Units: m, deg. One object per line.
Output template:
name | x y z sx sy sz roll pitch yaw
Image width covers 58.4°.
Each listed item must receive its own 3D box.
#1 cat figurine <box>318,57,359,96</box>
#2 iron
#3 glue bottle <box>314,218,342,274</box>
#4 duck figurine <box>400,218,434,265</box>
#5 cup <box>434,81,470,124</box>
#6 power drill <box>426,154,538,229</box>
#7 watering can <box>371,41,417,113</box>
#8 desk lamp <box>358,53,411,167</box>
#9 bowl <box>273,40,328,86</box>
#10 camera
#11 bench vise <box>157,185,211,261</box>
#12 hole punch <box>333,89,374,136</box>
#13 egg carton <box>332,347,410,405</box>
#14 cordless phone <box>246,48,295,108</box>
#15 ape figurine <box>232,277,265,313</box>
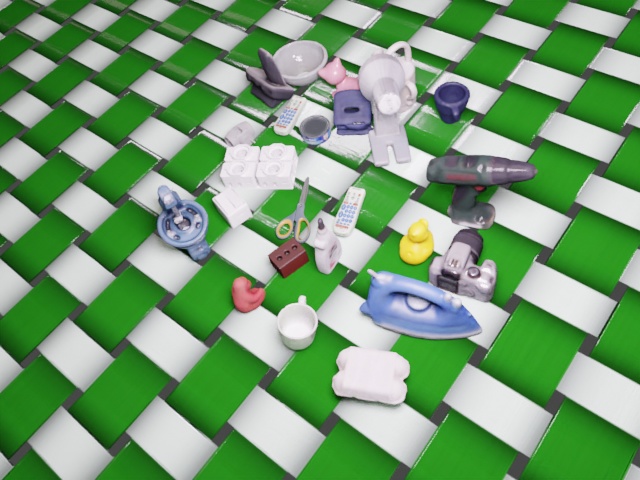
cat figurine | 0.064 -0.457 1.611 0.127 0.118 0.067 16 61 19
iron | 0.212 0.125 1.190 0.257 0.142 0.119 13 61 18
glue bottle | 0.012 0.005 1.285 0.037 0.173 0.078 18 62 21
duck figurine | 0.220 -0.002 1.305 0.077 0.086 0.105 21 63 22
cup | 0.346 -0.342 1.499 0.091 0.095 0.117 -8 56 6
power drill | 0.353 -0.115 1.281 0.229 0.209 0.076 11 60 17
watering can | 0.199 -0.448 1.534 0.172 0.194 0.101 28 66 25
desk lamp | 0.170 -0.333 1.453 0.118 0.214 0.203 -10 56 4
bowl | -0.055 -0.509 1.692 0.167 0.075 0.167 -5 57 7
camera | 0.323 0.044 1.248 0.142 0.101 0.137 19 62 21
bench vise | -0.358 -0.067 1.371 0.206 0.220 0.122 33 68 27
hole punch | 0.091 -0.345 1.549 0.108 0.091 0.101 -1 57 10
egg carton | 0.103 0.274 1.156 0.150 0.069 0.107 5 58 13
cordless phone | -0.155 -0.484 1.627 0.147 0.185 0.094 37 70 28
ape figurine | -0.170 0.116 1.294 0.077 0.092 0.076 29 67 26
